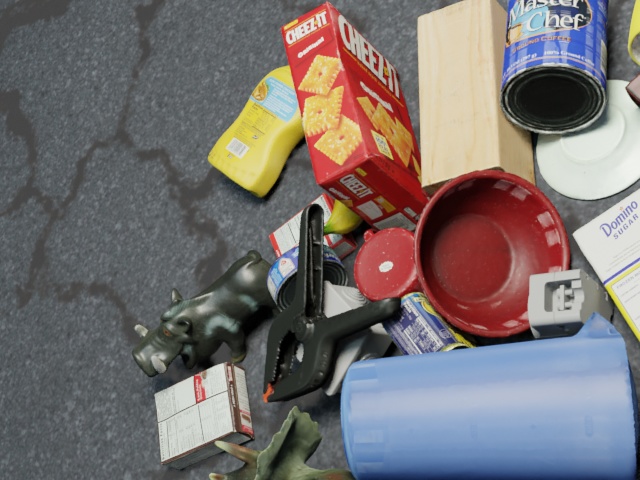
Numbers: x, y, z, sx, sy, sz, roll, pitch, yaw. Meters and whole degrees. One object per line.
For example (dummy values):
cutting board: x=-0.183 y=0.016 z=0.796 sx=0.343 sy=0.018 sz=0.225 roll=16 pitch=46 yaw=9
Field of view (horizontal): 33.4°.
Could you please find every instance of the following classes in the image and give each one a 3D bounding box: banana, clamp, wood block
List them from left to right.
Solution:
clamp: x=-0.010 y=0.079 z=1.092 sx=0.210 sy=0.036 sz=0.165 roll=-57 pitch=47 yaw=31
banana: x=0.022 y=-0.076 z=1.209 sx=0.037 sy=0.069 sz=0.198 roll=-42 pitch=37 yaw=36
wood block: x=0.162 y=-0.140 z=1.121 sx=0.090 sy=0.090 sz=0.206 roll=-14 pitch=62 yaw=31

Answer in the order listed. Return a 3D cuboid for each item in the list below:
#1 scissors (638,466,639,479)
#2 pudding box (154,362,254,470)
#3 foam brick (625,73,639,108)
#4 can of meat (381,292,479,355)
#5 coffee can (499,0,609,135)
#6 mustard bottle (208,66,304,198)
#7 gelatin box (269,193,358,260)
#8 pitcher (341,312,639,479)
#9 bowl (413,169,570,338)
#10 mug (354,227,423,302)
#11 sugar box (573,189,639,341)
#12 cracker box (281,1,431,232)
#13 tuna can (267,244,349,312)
scissors: x=0.316 y=0.201 z=0.900 sx=0.096 sy=0.016 sz=0.202 roll=-52 pitch=50 yaw=4
pudding box: x=-0.134 y=0.200 z=1.214 sx=0.114 sy=0.039 sz=0.090 roll=-28 pitch=56 yaw=26
foam brick: x=0.335 y=-0.130 z=1.002 sx=0.051 sy=0.053 sz=0.078 roll=-45 pitch=70 yaw=12
can of meat: x=0.116 y=0.104 z=1.035 sx=0.057 sy=0.102 sz=0.084 roll=-46 pitch=48 yaw=11
coffee can: x=0.235 y=-0.191 z=1.066 sx=0.103 sy=0.102 sz=0.140 roll=-12 pitch=51 yaw=32
mustard bottle: x=-0.051 y=-0.152 z=1.303 sx=0.096 sy=0.058 sz=0.191 roll=37 pitch=93 yaw=41
gelatin box: x=-0.008 y=0.001 z=1.219 sx=0.089 sy=0.030 sz=0.073 roll=-37 pitch=51 yaw=16
pitcher: x=0.146 y=0.161 z=0.908 sx=0.243 sy=0.145 sz=0.149 roll=-5 pitch=34 yaw=13
bowl: x=0.159 y=0.015 z=1.040 sx=0.055 sy=0.162 sz=0.162 roll=157 pitch=134 yaw=-74
mug: x=0.083 y=0.029 z=1.105 sx=0.093 sy=0.081 sz=0.117 roll=-43 pitch=51 yaw=12
sugar box: x=0.311 y=0.040 z=0.959 sx=0.093 sy=0.048 sz=0.176 roll=-35 pitch=49 yaw=17
cracker box: x=0.045 y=-0.127 z=1.152 sx=0.072 sy=0.164 sz=0.214 roll=-26 pitch=57 yaw=22
tuna can: x=-0.014 y=0.044 z=1.167 sx=0.086 sy=0.086 sz=0.034 roll=-42 pitch=49 yaw=13
